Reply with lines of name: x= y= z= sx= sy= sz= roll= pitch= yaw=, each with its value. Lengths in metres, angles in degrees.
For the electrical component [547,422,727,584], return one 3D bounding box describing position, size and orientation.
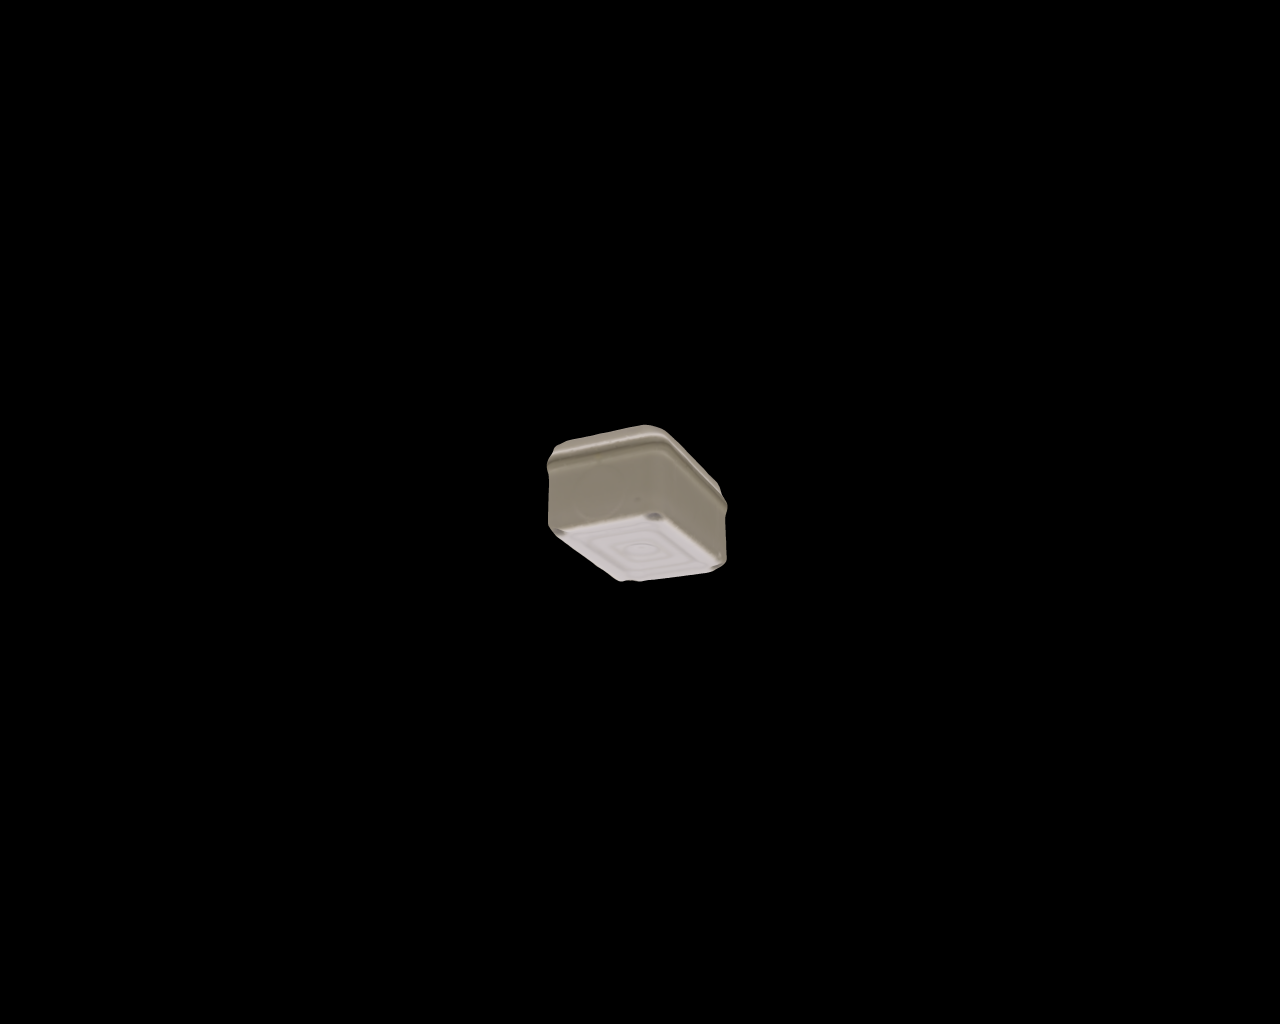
electrical component: x=0.001 y=-0.003 z=0.650 sx=0.078 sy=0.057 sz=0.113 roll=-9 pitch=-24 yaw=22
